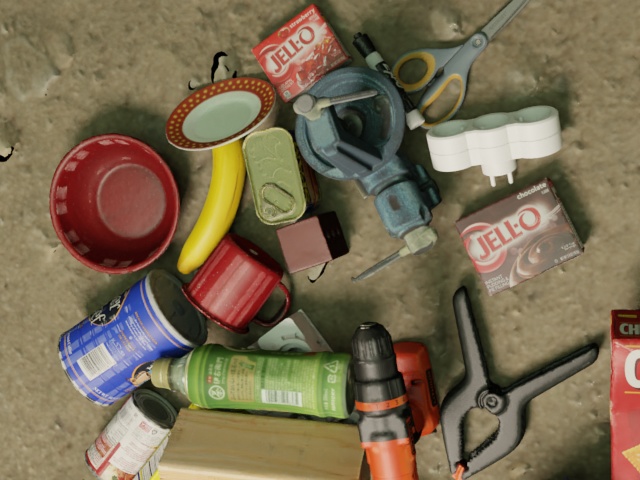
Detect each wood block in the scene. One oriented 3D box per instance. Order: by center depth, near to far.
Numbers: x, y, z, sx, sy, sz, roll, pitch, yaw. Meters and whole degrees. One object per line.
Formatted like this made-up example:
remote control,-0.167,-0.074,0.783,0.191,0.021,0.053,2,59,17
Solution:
wood block,-0.055,0.248,1.125,0.206,0.090,0.091,4,127,10

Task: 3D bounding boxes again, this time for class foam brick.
foam brick,-0.008,0.001,1.177,0.051,0.078,0.053,-18,91,17

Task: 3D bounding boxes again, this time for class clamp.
clamp,0.199,0.170,1.163,0.165,0.036,0.210,17,102,12

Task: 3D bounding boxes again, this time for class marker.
marker,0.073,-0.174,1.154,0.020,0.020,0.121,-35,84,15

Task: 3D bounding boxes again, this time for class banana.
banana,-0.119,-0.055,1.219,0.070,0.037,0.198,9,91,38

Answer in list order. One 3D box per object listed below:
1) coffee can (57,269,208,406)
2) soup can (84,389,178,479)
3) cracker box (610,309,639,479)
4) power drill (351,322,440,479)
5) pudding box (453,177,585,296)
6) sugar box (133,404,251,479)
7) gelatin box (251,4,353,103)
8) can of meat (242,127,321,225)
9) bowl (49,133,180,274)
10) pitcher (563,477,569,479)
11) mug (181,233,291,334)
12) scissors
coffee can,-0.215,0.113,1.228,0.140,0.102,0.103,-34,87,15
soup can,-0.222,0.234,1.261,0.068,0.068,0.102,40,103,7
cracker box,0.376,0.179,1.072,0.164,0.072,0.214,0,115,14
power drill,0.078,0.162,1.116,0.057,0.187,0.184,-7,96,16
pudding box,0.212,-0.004,1.141,0.114,0.039,0.090,-27,89,16
sugar box,-0.146,0.264,1.236,0.093,0.048,0.176,30,103,-26
gelatin box,-0.021,-0.205,1.183,0.089,0.030,0.073,-33,87,15
can of meat,-0.039,-0.072,1.174,0.057,0.083,0.102,-12,93,15
bowl,-0.229,-0.043,1.240,0.162,0.055,0.162,1,96,14
pitcher,0.198,0.361,1.102,0.243,0.145,0.149,-35,96,2
mug,-0.085,0.053,1.202,0.117,0.093,0.081,34,99,-14
scissors,0.150,-0.216,1.146,0.096,0.016,0.202,32,102,10
